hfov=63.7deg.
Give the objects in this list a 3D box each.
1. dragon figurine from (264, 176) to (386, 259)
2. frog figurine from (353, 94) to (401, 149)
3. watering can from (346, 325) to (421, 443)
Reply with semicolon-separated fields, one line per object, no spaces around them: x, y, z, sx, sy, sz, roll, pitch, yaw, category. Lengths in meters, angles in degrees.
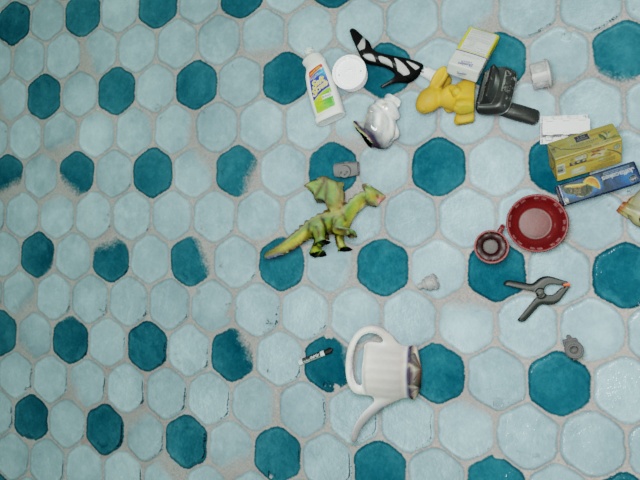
0.005;-0.082;1.621;0.409;0.120;0.247;-9;68;14;dragon figurine
0.195;-0.358;1.554;0.159;0.124;0.136;-42;111;3;frog figurine
0.186;0.427;1.521;0.224;0.104;0.348;0;87;16;watering can
